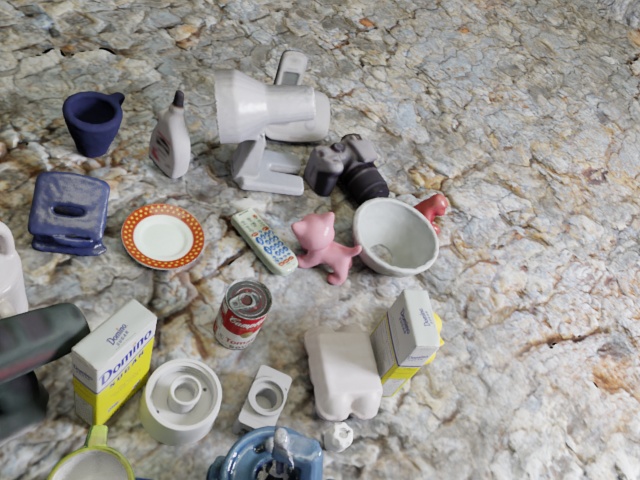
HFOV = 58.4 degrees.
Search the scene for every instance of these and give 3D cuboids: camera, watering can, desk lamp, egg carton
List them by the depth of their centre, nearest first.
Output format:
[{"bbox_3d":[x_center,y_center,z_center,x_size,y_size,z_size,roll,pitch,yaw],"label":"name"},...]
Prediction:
[{"bbox_3d":[-0.425,0.039,0.700,0.173,0.194,0.101,28,49,-1],"label":"watering can"},{"bbox_3d":[0.033,0.198,0.860,0.107,0.069,0.150,2,54,-22],"label":"egg carton"},{"bbox_3d":[-0.102,-0.193,1.005,0.204,0.213,0.118,5,53,-20],"label":"desk lamp"},{"bbox_3d":[0.066,-0.129,1.104,0.143,0.100,0.136,-18,63,-33],"label":"camera"}]

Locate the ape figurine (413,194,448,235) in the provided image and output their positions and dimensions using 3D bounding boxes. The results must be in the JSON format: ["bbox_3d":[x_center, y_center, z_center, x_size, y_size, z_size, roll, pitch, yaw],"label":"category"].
[{"bbox_3d":[0.216,-0.053,1.117,0.076,0.092,0.078,29,49,0],"label":"ape figurine"}]

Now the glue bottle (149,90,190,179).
[{"bbox_3d":[-0.247,-0.184,0.962,0.078,0.173,0.037,42,50,11],"label":"glue bottle"}]

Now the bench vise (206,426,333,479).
[{"bbox_3d":[-0.018,0.275,0.679,0.208,0.219,0.121,7,52,-18],"label":"bench vise"}]

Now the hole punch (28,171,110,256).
[{"bbox_3d":[-0.369,-0.038,0.852,0.109,0.091,0.101,7,52,-18],"label":"hole punch"}]

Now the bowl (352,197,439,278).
[{"bbox_3d":[0.126,0.008,1.043,0.168,0.074,0.167,12,51,-15],"label":"bowl"}]

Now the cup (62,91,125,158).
[{"bbox_3d":[-0.375,-0.194,0.967,0.091,0.095,0.118,32,49,3],"label":"cup"}]

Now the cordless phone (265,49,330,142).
[{"bbox_3d":[-0.037,-0.281,1.120,0.148,0.185,0.094,-3,56,-25],"label":"cordless phone"}]

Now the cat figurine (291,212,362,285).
[{"bbox_3d":[0.009,0.003,0.966,0.128,0.117,0.067,25,49,-4],"label":"cat figurine"}]

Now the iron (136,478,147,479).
[{"bbox_3d":[-0.122,0.340,0.635,0.258,0.141,0.119,39,49,8],"label":"iron"}]

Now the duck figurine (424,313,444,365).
[{"bbox_3d":[0.165,0.145,0.947,0.078,0.086,0.104,-15,62,-31],"label":"duck figurine"}]

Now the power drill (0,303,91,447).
[{"bbox_3d":[-0.366,0.160,0.623,0.230,0.208,0.075,-30,70,-37],"label":"power drill"}]
